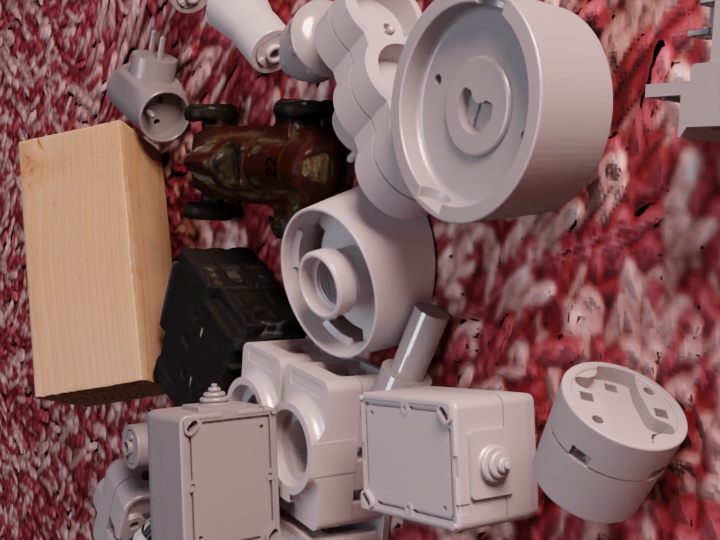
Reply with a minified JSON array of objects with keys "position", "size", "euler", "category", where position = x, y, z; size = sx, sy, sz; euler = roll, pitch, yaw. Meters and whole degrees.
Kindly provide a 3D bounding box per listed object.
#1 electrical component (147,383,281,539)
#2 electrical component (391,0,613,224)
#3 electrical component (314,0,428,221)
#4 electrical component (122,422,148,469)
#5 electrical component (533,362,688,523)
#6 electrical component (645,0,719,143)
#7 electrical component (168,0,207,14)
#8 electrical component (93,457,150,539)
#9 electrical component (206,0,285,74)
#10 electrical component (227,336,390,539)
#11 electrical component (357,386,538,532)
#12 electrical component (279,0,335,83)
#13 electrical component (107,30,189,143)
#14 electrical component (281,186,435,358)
[{"position":[-0.089,0.115,0.638],"size":[0.061,0.062,0.096],"euler":[-3,89,56],"category":"electrical component"},{"position":[0.070,-0.075,0.504],"size":[0.108,0.060,0.108],"euler":[4,95,56],"category":"electrical component"},{"position":[0.009,-0.089,0.603],"size":[0.074,0.052,0.138],"euler":[-43,57,48],"category":"electrical component"},{"position":[-0.153,0.135,0.844],"size":[0.044,0.065,0.044],"euler":[4,95,56],"category":"electrical component"},{"position":[0.106,0.075,0.464],"size":[0.055,0.055,0.047],"euler":[51,135,43],"category":"electrical component"},{"position":[0.152,-0.079,0.398],"size":[0.081,0.042,0.063],"euler":[9,97,55],"category":"electrical component"},{"position":[-0.142,-0.229,0.836],"size":[0.065,0.044,0.044],"euler":[52,133,35],"category":"electrical component"},{"position":[-0.191,0.206,0.914],"size":[0.059,0.054,0.095],"euler":[48,129,44],"category":"electrical component"},{"position":[-0.072,-0.164,0.733],"size":[0.065,0.044,0.044],"euler":[53,133,34],"category":"electrical component"},{"position":[-0.036,0.145,0.673],"size":[0.105,0.060,0.186],"euler":[18,106,55],"category":"electrical component"},{"position":[0.050,0.092,0.540],"size":[0.096,0.061,0.061],"euler":[-5,87,56],"category":"electrical component"},{"position":[-0.031,-0.137,0.669],"size":[0.062,0.048,0.048],"euler":[-13,80,63],"category":"electrical component"},{"position":[-0.169,-0.154,0.875],"size":[0.077,0.044,0.079],"euler":[41,124,48],"category":"electrical component"},{"position":[0.000,0.000,0.632],"size":[0.099,0.064,0.099],"euler":[25,124,45],"category":"electrical component"}]
